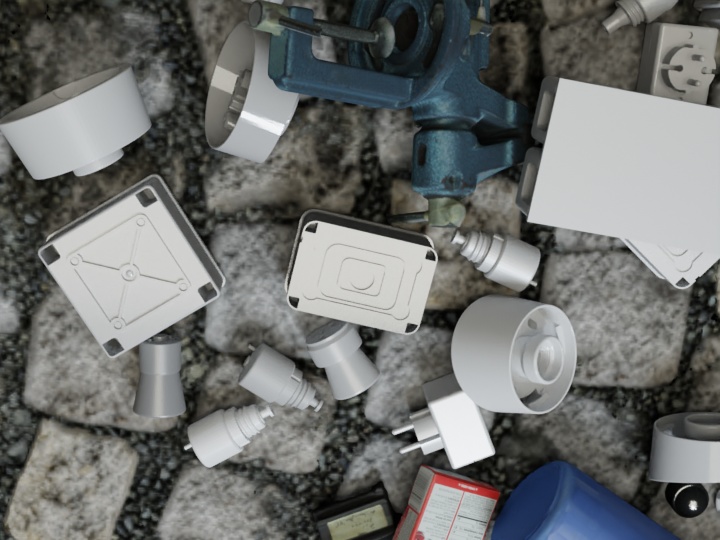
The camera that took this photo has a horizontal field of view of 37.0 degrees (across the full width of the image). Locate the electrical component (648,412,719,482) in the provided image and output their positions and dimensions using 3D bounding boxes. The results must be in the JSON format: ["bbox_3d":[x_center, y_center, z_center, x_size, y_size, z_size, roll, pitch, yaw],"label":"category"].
[{"bbox_3d":[0.298,0.158,0.920,0.099,0.099,0.064,-3,98,-3],"label":"electrical component"}]

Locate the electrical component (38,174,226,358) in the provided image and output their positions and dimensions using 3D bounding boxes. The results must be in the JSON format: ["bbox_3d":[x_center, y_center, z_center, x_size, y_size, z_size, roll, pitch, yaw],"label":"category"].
[{"bbox_3d":[-0.182,-0.003,0.868,0.109,0.056,0.108,-30,104,4],"label":"electrical component"}]

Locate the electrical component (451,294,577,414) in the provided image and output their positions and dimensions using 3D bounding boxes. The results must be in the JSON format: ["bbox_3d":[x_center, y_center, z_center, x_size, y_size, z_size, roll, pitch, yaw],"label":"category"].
[{"bbox_3d":[0.132,0.071,0.893,0.099,0.064,0.099,-3,95,-43],"label":"electrical component"}]

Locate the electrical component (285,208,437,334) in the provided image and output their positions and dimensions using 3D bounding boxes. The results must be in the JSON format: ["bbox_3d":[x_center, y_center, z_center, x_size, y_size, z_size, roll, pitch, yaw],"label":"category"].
[{"bbox_3d":[0.000,0.000,0.880,0.113,0.057,0.078,13,103,-7],"label":"electrical component"}]

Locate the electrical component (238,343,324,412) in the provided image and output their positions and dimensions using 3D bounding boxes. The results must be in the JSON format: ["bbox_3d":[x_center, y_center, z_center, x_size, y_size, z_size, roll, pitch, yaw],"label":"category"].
[{"bbox_3d":[-0.066,0.095,0.908,0.078,0.040,0.040,33,100,-11],"label":"electrical component"}]

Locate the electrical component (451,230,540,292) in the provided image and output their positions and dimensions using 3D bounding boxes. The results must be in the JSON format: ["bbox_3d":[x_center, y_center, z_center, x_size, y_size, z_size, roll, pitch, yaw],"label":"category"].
[{"bbox_3d":[0.113,-0.012,0.893,0.078,0.040,0.040,24,101,-9],"label":"electrical component"}]

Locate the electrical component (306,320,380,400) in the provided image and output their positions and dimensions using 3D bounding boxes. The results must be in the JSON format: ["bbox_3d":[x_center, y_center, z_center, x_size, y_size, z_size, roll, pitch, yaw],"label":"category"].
[{"bbox_3d":[-0.015,0.074,0.904,0.045,0.045,0.055,-28,104,3],"label":"electrical component"}]

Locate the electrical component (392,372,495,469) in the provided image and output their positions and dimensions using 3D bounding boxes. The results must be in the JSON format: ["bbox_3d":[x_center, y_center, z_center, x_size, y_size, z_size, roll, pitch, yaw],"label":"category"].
[{"bbox_3d":[0.067,0.134,0.923,0.077,0.047,0.065,-21,105,2],"label":"electrical component"}]

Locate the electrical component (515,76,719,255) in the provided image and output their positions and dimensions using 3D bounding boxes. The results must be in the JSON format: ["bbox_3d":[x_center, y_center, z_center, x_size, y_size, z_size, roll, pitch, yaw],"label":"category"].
[{"bbox_3d":[0.222,-0.077,0.812,0.186,0.060,0.105,10,103,-6],"label":"electrical component"}]

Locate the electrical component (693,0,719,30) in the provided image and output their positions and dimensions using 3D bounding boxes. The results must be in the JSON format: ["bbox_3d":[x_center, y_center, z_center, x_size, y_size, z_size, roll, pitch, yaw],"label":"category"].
[{"bbox_3d":[0.321,-0.206,0.846,0.096,0.061,0.061,27,99,-9],"label":"electrical component"}]

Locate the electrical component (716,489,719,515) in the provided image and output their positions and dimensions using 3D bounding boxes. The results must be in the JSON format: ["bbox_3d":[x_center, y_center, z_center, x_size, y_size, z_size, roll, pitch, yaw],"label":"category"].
[{"bbox_3d":[0.348,0.215,0.953,0.048,0.062,0.048,-1,104,-3],"label":"electrical component"}]

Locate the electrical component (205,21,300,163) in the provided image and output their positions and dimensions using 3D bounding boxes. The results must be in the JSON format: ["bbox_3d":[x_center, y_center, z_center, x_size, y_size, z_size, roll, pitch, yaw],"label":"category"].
[{"bbox_3d":[-0.082,-0.134,0.823,0.064,0.099,0.099,23,102,-15],"label":"electrical component"}]

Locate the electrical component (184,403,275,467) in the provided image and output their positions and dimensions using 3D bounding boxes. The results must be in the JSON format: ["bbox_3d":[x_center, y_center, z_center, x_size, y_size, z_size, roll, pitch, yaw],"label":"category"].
[{"bbox_3d":[-0.110,0.136,0.916,0.078,0.040,0.040,-28,104,3],"label":"electrical component"}]

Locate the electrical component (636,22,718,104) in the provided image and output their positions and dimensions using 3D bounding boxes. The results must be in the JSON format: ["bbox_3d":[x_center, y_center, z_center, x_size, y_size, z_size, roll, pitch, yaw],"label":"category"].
[{"bbox_3d":[0.255,-0.159,0.846,0.047,0.076,0.065,4,104,-4],"label":"electrical component"}]

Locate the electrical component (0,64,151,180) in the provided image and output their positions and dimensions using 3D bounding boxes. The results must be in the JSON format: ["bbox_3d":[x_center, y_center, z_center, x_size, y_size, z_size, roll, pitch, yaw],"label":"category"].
[{"bbox_3d":[-0.211,-0.107,0.817,0.108,0.108,0.060,-22,110,2],"label":"electrical component"}]

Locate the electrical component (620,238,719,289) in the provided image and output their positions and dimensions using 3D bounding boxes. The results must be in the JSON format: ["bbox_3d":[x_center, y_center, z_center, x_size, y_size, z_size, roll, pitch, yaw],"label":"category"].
[{"bbox_3d":[0.246,-0.050,0.883,0.113,0.057,0.078,43,98,-12],"label":"electrical component"}]

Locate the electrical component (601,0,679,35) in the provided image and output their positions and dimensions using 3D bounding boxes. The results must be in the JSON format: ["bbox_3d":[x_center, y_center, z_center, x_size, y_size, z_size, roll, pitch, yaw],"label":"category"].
[{"bbox_3d":[0.220,-0.210,0.853,0.061,0.035,0.035,-35,104,8],"label":"electrical component"}]

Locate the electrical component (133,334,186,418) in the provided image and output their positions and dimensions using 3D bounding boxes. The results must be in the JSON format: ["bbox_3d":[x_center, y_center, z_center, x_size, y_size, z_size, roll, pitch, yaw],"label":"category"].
[{"bbox_3d":[-0.168,0.086,0.900,0.044,0.044,0.065,2,99,-4],"label":"electrical component"}]

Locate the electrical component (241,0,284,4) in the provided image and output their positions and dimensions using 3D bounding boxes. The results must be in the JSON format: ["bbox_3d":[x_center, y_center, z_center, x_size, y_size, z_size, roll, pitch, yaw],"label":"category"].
[{"bbox_3d":[-0.087,-0.227,0.825,0.062,0.048,0.048,10,103,0],"label":"electrical component"}]
